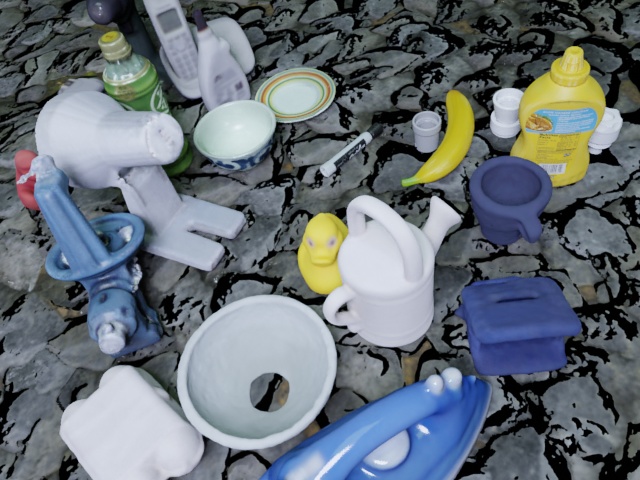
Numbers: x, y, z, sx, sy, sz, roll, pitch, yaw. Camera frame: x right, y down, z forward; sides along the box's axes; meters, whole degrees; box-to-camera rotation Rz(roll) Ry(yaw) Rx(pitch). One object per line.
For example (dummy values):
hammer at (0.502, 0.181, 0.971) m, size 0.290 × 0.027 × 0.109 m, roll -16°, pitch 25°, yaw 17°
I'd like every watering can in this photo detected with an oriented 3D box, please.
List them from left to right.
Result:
watering can at (0.074, 0.020, 0.605) m, size 0.100 × 0.194 × 0.173 m, roll 20°, pitch 59°, yaw 23°

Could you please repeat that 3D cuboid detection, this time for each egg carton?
egg carton at (-0.194, 0.202, 0.593) m, size 0.150 × 0.069 × 0.107 m, roll 33°, pitch 65°, yaw 29°

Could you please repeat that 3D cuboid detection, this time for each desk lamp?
desk lamp at (-0.221, -0.083, 0.721) m, size 0.202 × 0.214 × 0.118 m, roll 15°, pitch 58°, yaw 20°

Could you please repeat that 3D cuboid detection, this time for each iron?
iron at (0.062, 0.179, 0.521) m, size 0.258 × 0.142 × 0.118 m, roll -32°, pitch 55°, yaw -14°

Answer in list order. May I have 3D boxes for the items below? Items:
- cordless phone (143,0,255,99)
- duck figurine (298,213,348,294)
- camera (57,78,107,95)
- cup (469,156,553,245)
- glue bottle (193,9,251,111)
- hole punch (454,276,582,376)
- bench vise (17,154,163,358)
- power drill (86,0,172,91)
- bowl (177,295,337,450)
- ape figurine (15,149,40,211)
cordless phone at (-0.195, -0.334, 0.923) m, size 0.148 × 0.185 × 0.094 m, roll -31°, pitch 54°, yaw -14°
duck figurine at (0.006, 0.002, 0.698) m, size 0.077 × 0.086 × 0.104 m, roll -2°, pitch 53°, yaw 9°
camera at (-0.344, -0.187, 0.892) m, size 0.136 × 0.101 × 0.143 m, roll 14°, pitch 57°, yaw 20°
cup at (0.226, -0.028, 0.677) m, size 0.091 × 0.095 × 0.117 m, roll -15°, pitch 52°, yaw -2°
glue bottle at (-0.161, -0.274, 0.880) m, size 0.078 × 0.173 × 0.037 m, roll -36°, pitch 56°, yaw -17°
hole punch at (0.203, 0.080, 0.603) m, size 0.108 × 0.091 × 0.101 m, roll -7°, pitch 53°, yaw 5°
bench vise at (-0.246, 0.017, 0.647) m, size 0.122 × 0.220 × 0.206 m, roll -36°, pitch 56°, yaw -16°
power drill at (-0.313, -0.348, 0.939) m, size 0.075 × 0.209 × 0.229 m, roll -14°, pitch 52°, yaw 0°
bowl at (-0.060, 0.146, 0.609) m, size 0.167 × 0.075 × 0.167 m, roll -5°, pitch 53°, yaw 6°
ape figurine at (-0.414, -0.093, 0.839) m, size 0.078 × 0.092 × 0.076 m, roll -38°, pitch 56°, yaw -18°
